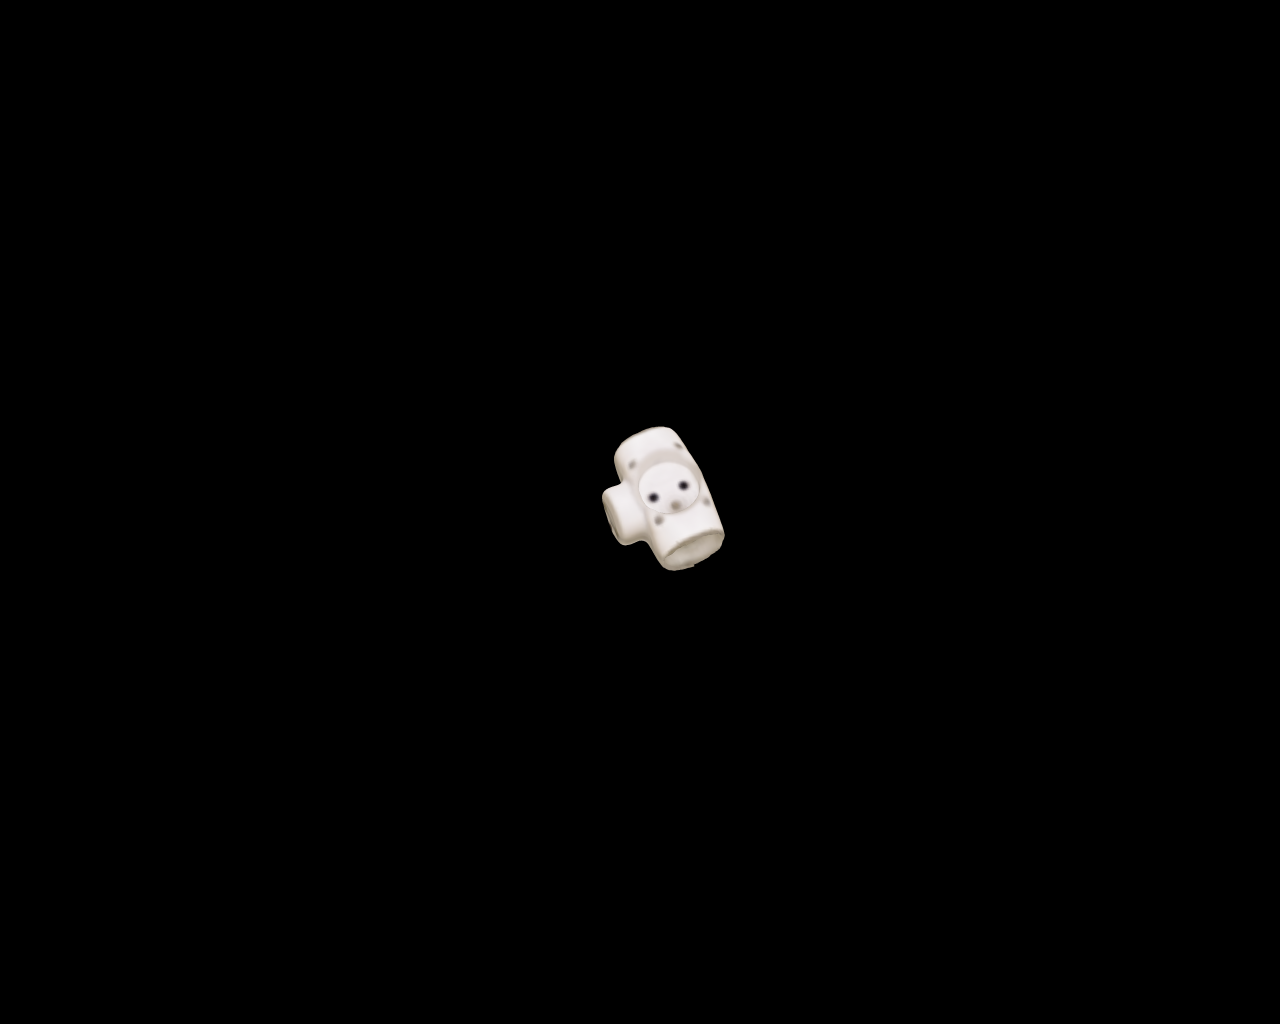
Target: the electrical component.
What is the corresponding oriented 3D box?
[{"bbox_3d":[0.001,-0.003,0.650,0.079,0.077,0.044,-20,-24,-9],"label":"electrical component"}]
